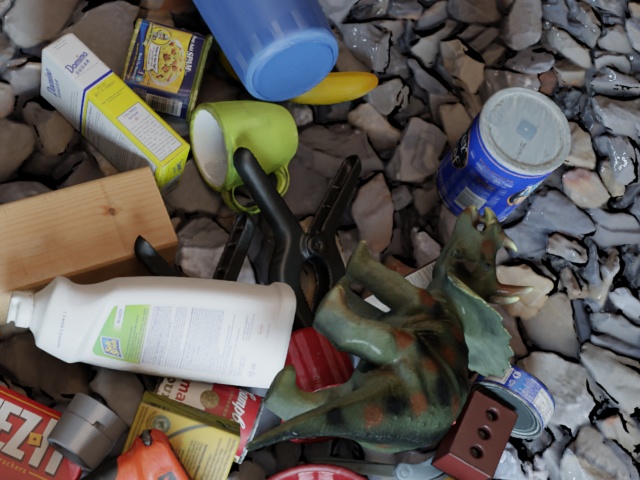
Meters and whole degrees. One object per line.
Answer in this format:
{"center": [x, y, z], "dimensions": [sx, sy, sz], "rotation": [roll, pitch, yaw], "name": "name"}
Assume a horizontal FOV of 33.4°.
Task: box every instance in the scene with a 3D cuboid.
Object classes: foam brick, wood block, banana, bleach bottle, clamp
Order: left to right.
{"center": [-0.253, 0.009, 1.041], "dimensions": [0.205, 0.090, 0.091], "rotation": [-17, 72, -20], "name": "wood block"}
{"center": [-0.154, 0.072, 0.976], "dimensions": [0.250, 0.068, 0.102], "rotation": [10, 99, -16], "name": "bleach bottle"}
{"center": [-0.103, 0.055, 1.042], "dimensions": [0.120, 0.039, 0.171], "rotation": [-20, 113, -14], "name": "clamp"}
{"center": [-0.031, -0.187, 1.212], "dimensions": [0.197, 0.037, 0.069], "rotation": [16, 65, -8], "name": "banana"}
{"center": [-0.007, 0.001, 1.117], "dimensions": [0.164, 0.036, 0.210], "rotation": [-9, 89, -39], "name": "clamp"}
{"center": [0.155, 0.200, 1.071], "dimensions": [0.053, 0.051, 0.078], "rotation": [30, 60, -1], "name": "foam brick"}

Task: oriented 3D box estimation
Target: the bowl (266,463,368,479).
{"center": [-0.003, 0.294, 0.994], "dimensions": [0.162, 0.055, 0.162], "rotation": [0, 62, 0], "name": "bowl"}

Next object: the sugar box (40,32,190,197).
{"center": [-0.215, -0.126, 1.107], "dimensions": [0.176, 0.093, 0.048], "rotation": [46, 63, 7], "name": "sugar box"}

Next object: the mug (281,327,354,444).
{"center": [0.002, 0.144, 1.052], "dimensions": [0.117, 0.093, 0.081], "rotation": [31, 26, -44], "name": "mug"}

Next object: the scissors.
{"center": [0.096, 0.221, 1.085], "dimensions": [0.201, 0.016, 0.096], "rotation": [24, 62, -4], "name": "scissors"}

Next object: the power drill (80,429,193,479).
{"center": [-0.180, 0.258, 0.881], "dimensions": [0.187, 0.057, 0.184], "rotation": [-30, 98, -10], "name": "power drill"}

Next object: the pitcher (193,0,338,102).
{"center": [-0.068, -0.270, 1.168], "dimensions": [0.149, 0.145, 0.243], "rotation": [-19, 63, -17], "name": "pitcher"}

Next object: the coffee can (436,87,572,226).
{"center": [0.199, -0.089, 1.173], "dimensions": [0.102, 0.140, 0.103], "rotation": [5, 66, -13], "name": "coffee can"}

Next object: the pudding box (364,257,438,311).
{"center": [0.104, 0.082, 1.133], "dimensions": [0.113, 0.039, 0.090], "rotation": [-26, 75, -25], "name": "pudding box"}

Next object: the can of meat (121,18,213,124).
{"center": [-0.169, -0.186, 1.165], "dimensions": [0.084, 0.057, 0.102], "rotation": [14, 64, -7], "name": "can of meat"}

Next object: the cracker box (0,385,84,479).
{"center": [-0.315, 0.235, 0.939], "dimensions": [0.164, 0.072, 0.213], "rotation": [26, 63, -4], "name": "cracker box"}

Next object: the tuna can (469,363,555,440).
{"center": [0.197, 0.164, 1.096], "dimensions": [0.086, 0.086, 0.033], "rotation": [38, 62, 3], "name": "tuna can"}

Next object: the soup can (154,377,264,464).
{"center": [-0.112, 0.165, 1.025], "dimensions": [0.102, 0.069, 0.068], "rotation": [21, 64, -4], "name": "soup can"}
